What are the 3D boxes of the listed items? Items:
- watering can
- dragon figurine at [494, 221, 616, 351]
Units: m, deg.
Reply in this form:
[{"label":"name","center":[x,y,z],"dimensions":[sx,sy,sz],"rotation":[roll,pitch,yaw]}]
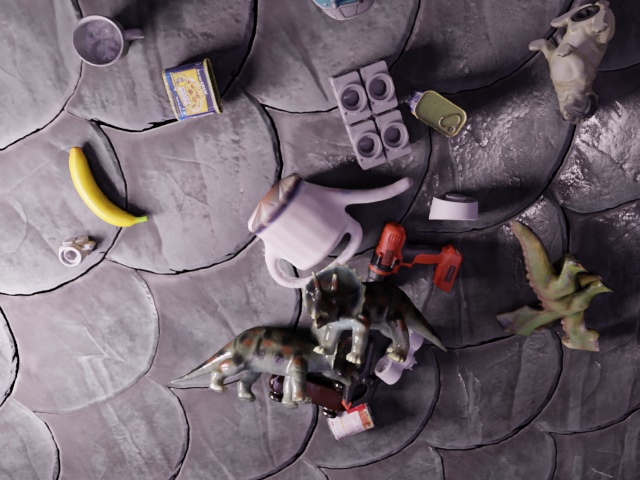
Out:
[{"label":"watering can","center":[0.003,-0.052,1.040],"dimensions":[0.222,0.345,0.106],"rotation":[39,14,-18]},{"label":"dragon figurine","center":[0.506,0.133,1.171],"dimensions":[0.408,0.239,0.124],"rotation":[32,22,-15]}]
